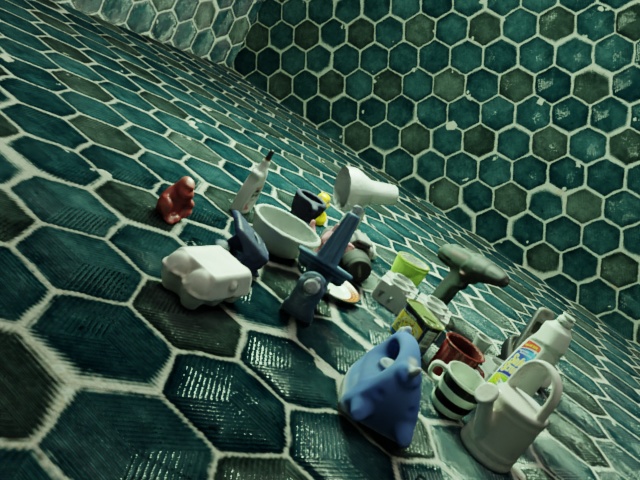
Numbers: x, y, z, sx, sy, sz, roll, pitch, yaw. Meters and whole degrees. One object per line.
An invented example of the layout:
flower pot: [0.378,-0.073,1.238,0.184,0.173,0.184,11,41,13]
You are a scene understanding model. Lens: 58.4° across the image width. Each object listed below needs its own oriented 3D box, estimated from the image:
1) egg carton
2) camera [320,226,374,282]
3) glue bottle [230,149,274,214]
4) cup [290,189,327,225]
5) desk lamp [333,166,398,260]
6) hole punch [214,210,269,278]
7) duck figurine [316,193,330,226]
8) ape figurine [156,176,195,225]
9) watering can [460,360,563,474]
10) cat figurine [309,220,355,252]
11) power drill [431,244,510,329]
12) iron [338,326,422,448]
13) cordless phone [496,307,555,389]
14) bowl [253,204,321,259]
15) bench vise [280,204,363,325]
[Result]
egg carton: [-0.182,0.061,0.934,0.107,0.069,0.151,38,18,21]
camera: [0.074,0.033,1.400,0.143,0.100,0.136,25,18,-19]
glue bottle: [-0.155,-0.142,1.376,0.037,0.173,0.078,33,17,7]
cup: [-0.039,-0.069,1.506,0.092,0.095,0.117,25,18,-21]
desk lamp: [0.110,-0.082,1.595,0.204,0.213,0.117,22,19,-27]
hole punch: [-0.144,0.005,1.121,0.101,0.091,0.108,23,18,-25]
duck figurine: [-0.002,-0.099,1.670,0.078,0.086,0.104,28,17,-12]
ape figurine: [-0.280,-0.084,1.137,0.078,0.092,0.076,15,23,-42]
watering can: [0.326,0.286,0.960,0.173,0.194,0.100,11,26,-48]
cat figurine: [0.012,0.005,1.345,0.127,0.117,0.067,40,19,26]
power drill: [0.356,0.118,1.462,0.076,0.208,0.229,19,20,-34]
iron: [0.115,0.205,0.916,0.119,0.141,0.258,30,17,-4]
cordless phone: [0.538,0.263,1.407,0.148,0.185,0.094,26,18,-18]
bowl: [-0.087,-0.007,1.281,0.168,0.074,0.167,29,17,-9]
bench vise: [0.023,0.045,1.074,0.122,0.219,0.207,26,17,-16]
